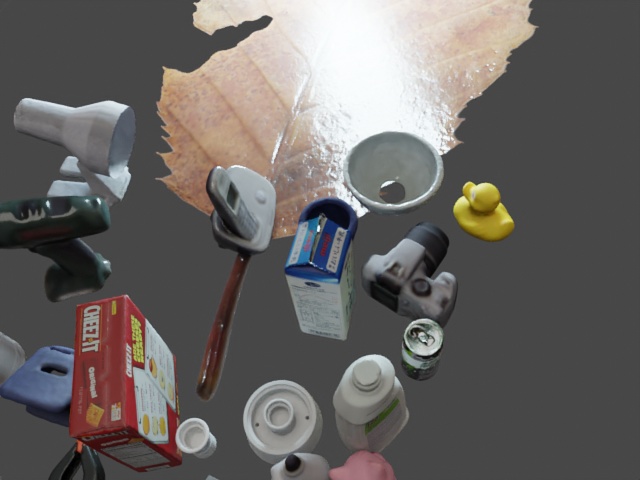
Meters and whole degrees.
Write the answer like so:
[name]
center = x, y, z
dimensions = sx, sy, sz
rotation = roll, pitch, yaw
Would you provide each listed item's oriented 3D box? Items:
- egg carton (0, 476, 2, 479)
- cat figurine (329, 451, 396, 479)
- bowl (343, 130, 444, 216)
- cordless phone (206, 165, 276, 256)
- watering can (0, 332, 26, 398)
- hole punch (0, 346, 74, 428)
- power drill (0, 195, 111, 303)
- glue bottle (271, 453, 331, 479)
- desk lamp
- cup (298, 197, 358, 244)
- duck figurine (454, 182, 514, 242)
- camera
[egg carton]
center = -0.501, 0.336, 0.758
dimensions = 0.150, 0.069, 0.107
rotation = -30, 61, -13
[cat figurine]
center = 0.078, 0.304, 0.698
dimensions = 0.127, 0.118, 0.067
rotation = 26, 64, 19
[bowl]
center = 0.122, -0.101, 0.969
dimensions = 0.167, 0.075, 0.167
rotation = -2, 58, 4
[cordless phone]
center = -0.130, -0.074, 0.909
dimensions = 0.094, 0.185, 0.147
rotation = 0, 58, 5
[watering can]
center = -0.504, 0.156, 0.795
dimensions = 0.101, 0.194, 0.172
rotation = -31, 61, -13
[hole punch]
center = -0.379, 0.201, 0.818
dimensions = 0.108, 0.091, 0.101
rotation = 12, 60, 12
[power drill]
center = -0.419, 0.012, 0.868
dimensions = 0.229, 0.209, 0.075
rotation = -17, 58, -5
[glue bottle]
center = -0.026, 0.282, 0.689
dimensions = 0.078, 0.173, 0.037
rotation = -19, 59, -7
[desk lamp]
center = -0.395, -0.146, 0.960
dimensions = 0.203, 0.214, 0.118
rotation = 7, 59, 9
[cup]
center = 0.008, 0.003, 0.903
dimensions = 0.091, 0.095, 0.118
rotation = 28, 65, 21
[duck figurine]
center = 0.267, -0.052, 0.919
dimensions = 0.078, 0.086, 0.104
rotation = -40, 63, -18
[camera]
center = 0.152, 0.042, 0.863
dimensions = 0.143, 0.101, 0.137
rotation = 30, 66, 21
